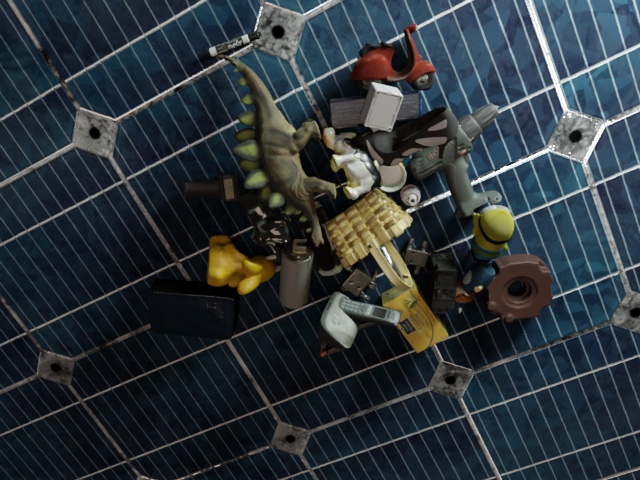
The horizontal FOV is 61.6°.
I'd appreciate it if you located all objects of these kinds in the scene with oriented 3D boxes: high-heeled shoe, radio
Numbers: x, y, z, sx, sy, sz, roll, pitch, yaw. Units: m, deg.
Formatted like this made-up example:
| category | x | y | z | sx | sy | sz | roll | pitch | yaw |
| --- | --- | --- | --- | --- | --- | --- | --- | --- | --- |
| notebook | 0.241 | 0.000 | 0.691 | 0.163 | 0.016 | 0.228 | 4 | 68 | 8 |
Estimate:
| category | x | y | z | sx | sy | sz | roll | pitch | yaw |
| --- | --- | --- | --- | --- | --- | --- | --- | --- | --- |
| high-heeled shoe | 0.169 | -0.233 | 1.150 | 0.249 | 0.086 | 0.145 | 10 | 149 | 19 |
| radio | -0.328 | 0.181 | 1.402 | 0.230 | 0.073 | 0.131 | 5 | 113 | 4 |

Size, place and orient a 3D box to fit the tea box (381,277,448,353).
| category | x | y | z | sx | sy | sz | roll | pitch | yaw |
| --- | --- | --- | --- | --- | --- | --- | --- | --- | --- |
| tea box | 0.241 | 0.191 | 1.370 | 0.098 | 0.068 | 0.169 | -34 | 107 | 15 |

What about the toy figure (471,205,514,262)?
| category | x | y | z | sx | sy | sz | roll | pitch | yaw |
| --- | --- | --- | --- | --- | --- | --- | --- | --- | --- |
| toy figure | 0.397 | -0.007 | 1.238 | 0.082 | 0.089 | 0.180 | -19 | 146 | -12 |

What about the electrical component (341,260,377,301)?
| category | x | y | z | sx | sy | sz | roll | pitch | yaw |
| --- | --- | --- | --- | --- | --- | --- | --- | --- | --- |
| electrical component | 0.098 | 0.097 | 1.353 | 0.102 | 0.045 | 0.078 | 31 | 106 | -9 |

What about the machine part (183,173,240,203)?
| category | x | y | z | sx | sy | sz | roll | pitch | yaw |
| --- | --- | --- | --- | --- | --- | --- | --- | --- | --- |
| machine part | -0.262 | -0.123 | 1.297 | 0.139 | 0.039 | 0.084 | -6 | 120 | 4 |

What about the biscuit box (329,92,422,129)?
| category | x | y | z | sx | sy | sz | roll | pitch | yaw |
| --- | --- | --- | --- | --- | --- | --- | --- | --- | --- |
| biscuit box | 0.123 | -0.290 | 1.193 | 0.203 | 0.059 | 0.062 | -4 | 110 | 6 |

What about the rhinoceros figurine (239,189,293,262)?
| category | x | y | z | sx | sy | sz | roll | pitch | yaw |
| --- | --- | --- | --- | --- | --- | --- | --- | --- | --- |
| rhinoceros figurine | -0.127 | -0.034 | 1.303 | 0.112 | 0.073 | 0.190 | -24 | 108 | 11 |

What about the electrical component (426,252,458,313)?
| category | x | y | z | sx | sy | sz | roll | pitch | yaw |
| --- | --- | --- | --- | --- | --- | --- | --- | --- | --- |
| electrical component | 0.295 | 0.109 | 1.309 | 0.058 | 0.115 | 0.134 | 3 | 110 | 5 |

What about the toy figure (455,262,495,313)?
| category | x | y | z | sx | sy | sz | roll | pitch | yaw |
| --- | --- | --- | --- | --- | --- | --- | --- | --- | --- |
| toy figure | 0.366 | 0.116 | 1.320 | 0.058 | 0.064 | 0.154 | 42 | 128 | 10 |

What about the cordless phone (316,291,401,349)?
| category | x | y | z | sx | sy | sz | roll | pitch | yaw |
| --- | --- | --- | --- | --- | --- | --- | --- | --- | --- |
| cordless phone | 0.095 | 0.205 | 1.297 | 0.184 | 0.147 | 0.088 | 9 | 124 | 16 |

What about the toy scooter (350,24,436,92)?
| category | x | y | z | sx | sy | sz | roll | pitch | yaw |
| --- | --- | --- | --- | --- | --- | --- | --- | --- | --- |
| toy scooter | 0.156 | -0.386 | 1.146 | 0.184 | 0.075 | 0.135 | -2 | 112 | 1 |

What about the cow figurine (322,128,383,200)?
| category | x | y | z | sx | sy | sz | roll | pitch | yaw |
| --- | --- | --- | --- | --- | --- | --- | --- | --- | --- |
| cow figurine | 0.072 | -0.179 | 1.179 | 0.098 | 0.068 | 0.167 | -25 | 95 | -4 |

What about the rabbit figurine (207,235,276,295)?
| category | x | y | z | sx | sy | sz | roll | pitch | yaw |
| --- | --- | --- | --- | --- | --- | --- | --- | --- | --- |
| rabbit figurine | -0.189 | 0.063 | 1.318 | 0.173 | 0.162 | 0.121 | 7 | 100 | -18 |

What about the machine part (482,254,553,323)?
| category | x | y | z | sx | sy | sz | roll | pitch | yaw |
| --- | --- | --- | --- | --- | --- | --- | --- | --- | --- |
| machine part | 0.490 | 0.119 | 1.333 | 0.179 | 0.056 | 0.179 | 1 | 110 | 2 |

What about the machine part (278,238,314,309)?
| category | x | y | z | sx | sy | sz | roll | pitch | yaw |
| --- | --- | --- | --- | --- | --- | --- | --- | --- | --- |
| machine part | -0.060 | 0.088 | 1.317 | 0.079 | 0.079 | 0.243 | 7 | 133 | 1 |

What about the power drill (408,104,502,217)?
| category | x | y | z | sx | sy | sz | roll | pitch | yaw |
| --- | --- | --- | --- | --- | --- | --- | --- | --- | --- |
| power drill | 0.335 | -0.167 | 1.218 | 0.232 | 0.086 | 0.207 | -28 | 111 | 15 |

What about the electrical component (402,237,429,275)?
| category | x | y | z | sx | sy | sz | roll | pitch | yaw |
| --- | --- | --- | --- | --- | --- | --- | --- | --- | --- |
| electrical component | 0.235 | 0.041 | 1.336 | 0.063 | 0.021 | 0.093 | 11 | 113 | 0 |

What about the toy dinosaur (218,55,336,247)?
| category | x | y | z | sx | sy | sz | roll | pitch | yaw |
| --- | --- | --- | --- | --- | --- | --- | --- | --- | --- |
| toy dinosaur | -0.091 | -0.204 | 1.192 | 0.199 | 0.105 | 0.471 | -18 | 89 | -1 |

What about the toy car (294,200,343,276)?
| category | x | y | z | sx | sy | sz | roll | pitch | yaw |
| --- | --- | --- | --- | --- | --- | --- | --- | --- | --- |
| toy car | -0.003 | -0.004 | 1.317 | 0.074 | 0.056 | 0.201 | -16 | 109 | 17 |
